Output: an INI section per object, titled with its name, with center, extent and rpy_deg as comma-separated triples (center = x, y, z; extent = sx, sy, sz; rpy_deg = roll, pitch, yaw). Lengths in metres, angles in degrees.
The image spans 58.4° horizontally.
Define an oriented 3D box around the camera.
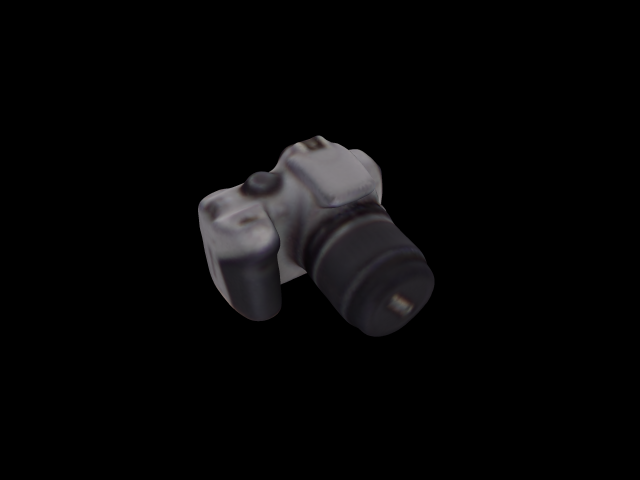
[camera]
center = 0.004, 0.001, 0.400
extent = 0.143, 0.101, 0.136
rpy_deg = -24, 50, -22
